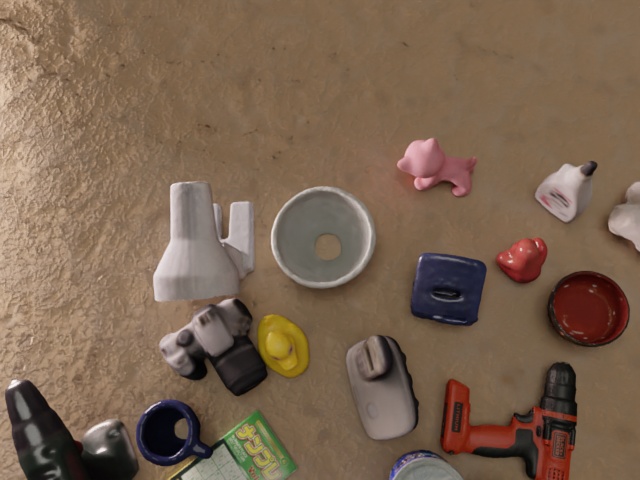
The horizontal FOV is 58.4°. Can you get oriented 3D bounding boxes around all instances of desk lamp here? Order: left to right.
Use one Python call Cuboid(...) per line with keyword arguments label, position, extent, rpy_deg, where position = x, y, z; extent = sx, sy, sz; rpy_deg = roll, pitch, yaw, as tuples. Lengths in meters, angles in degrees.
Cuboid(label="desk lamp", position=(-0.173, 0.009, 0.872), extent=(0.118, 0.214, 0.203), rpy_deg=(-4, 74, 5))

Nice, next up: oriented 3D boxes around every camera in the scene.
Cuboid(label="camera", position=(-0.155, 0.177, 0.881), extent=(0.143, 0.101, 0.136), rpy_deg=(-34, 74, -4))

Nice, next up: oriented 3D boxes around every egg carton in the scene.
Cuboid(label="egg carton", position=(0.529, -0.020, 0.883), extent=(0.150, 0.069, 0.107), rpy_deg=(38, 81, 14))

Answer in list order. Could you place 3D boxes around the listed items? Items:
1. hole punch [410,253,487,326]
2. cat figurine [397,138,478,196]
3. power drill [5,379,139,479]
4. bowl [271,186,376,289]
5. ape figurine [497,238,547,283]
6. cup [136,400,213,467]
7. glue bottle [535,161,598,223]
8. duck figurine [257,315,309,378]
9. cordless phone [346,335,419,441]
Cuboid(label="hole punch", position=(0.197, 0.077, 0.879), extent=(0.108, 0.091, 0.101), rpy_deg=(9, 75, 8))
Cuboid(label="cat figurine", position=(0.190, -0.125, 0.923), extent=(0.127, 0.118, 0.067), rpy_deg=(6, 75, 8))
Cuboid(label="power drill", position=(-0.344, 0.307, 0.808), extent=(0.075, 0.208, 0.229), rpy_deg=(-28, 73, -2))
Cuboid(label="bowl", position=(0.009, 0.003, 0.927), extent=(0.167, 0.075, 0.167), rpy_deg=(-2, 74, 6))
Cuboid(label="ape figurine", position=(0.315, 0.024, 0.881), extent=(0.077, 0.092, 0.076), rpy_deg=(-3, 74, 5))
Cuboid(label="cup", position=(-0.203, 0.292, 0.857), extent=(0.117, 0.095, 0.092), rpy_deg=(22, 78, 12))
Cuboid(label="glue bottle", position=(0.380, -0.082, 0.862), extent=(0.078, 0.173, 0.037), rpy_deg=(40, 82, 15))
Cuboid(label="duck figurine", position=(-0.062, 0.161, 0.884), extent=(0.077, 0.086, 0.104), rpy_deg=(-31, 73, -3))
Cuboid(label="cordless phone", position=(0.088, 0.205, 0.804), extent=(0.094, 0.185, 0.147), rpy_deg=(-18, 73, 1))
